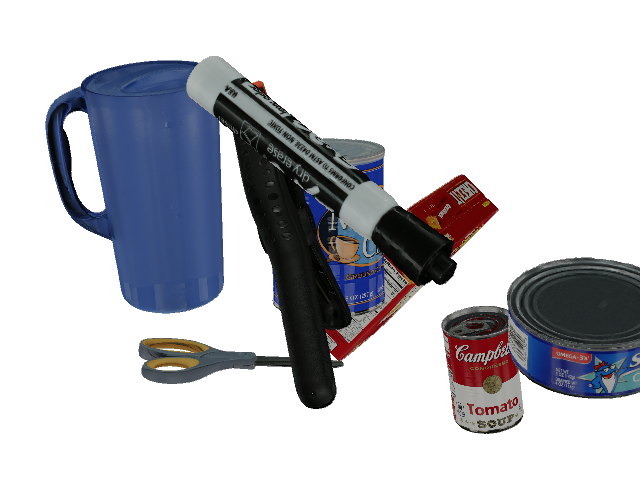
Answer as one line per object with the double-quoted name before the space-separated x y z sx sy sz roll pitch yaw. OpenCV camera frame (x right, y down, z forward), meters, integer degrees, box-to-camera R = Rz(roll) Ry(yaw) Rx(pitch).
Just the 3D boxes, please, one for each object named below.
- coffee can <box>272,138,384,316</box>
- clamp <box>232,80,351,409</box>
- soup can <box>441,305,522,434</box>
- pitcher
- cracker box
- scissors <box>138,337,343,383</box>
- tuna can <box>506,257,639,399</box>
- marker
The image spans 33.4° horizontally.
"coffee can" 0.006 -0.013 0.947 0.103 0.140 0.103 -1 15 0
"clamp" -0.020 -0.005 0.734 0.036 0.210 0.164 -16 5 8
"soup can" 0.153 0.122 1.006 0.068 0.102 0.068 -8 19 3
"pitcher" -0.171 -0.052 1.077 0.149 0.243 0.144 10 26 27
"cracker box" 0.095 0.030 1.269 0.214 0.072 0.163 -49 -9 33
"scissors" -0.084 0.122 1.031 0.202 0.016 0.096 7 17 10
"tuna can" 0.139 0.044 0.551 0.086 0.034 0.086 -4 28 2
"marker" -0.001 -0.025 0.372 0.121 0.020 0.020 40 18 23
